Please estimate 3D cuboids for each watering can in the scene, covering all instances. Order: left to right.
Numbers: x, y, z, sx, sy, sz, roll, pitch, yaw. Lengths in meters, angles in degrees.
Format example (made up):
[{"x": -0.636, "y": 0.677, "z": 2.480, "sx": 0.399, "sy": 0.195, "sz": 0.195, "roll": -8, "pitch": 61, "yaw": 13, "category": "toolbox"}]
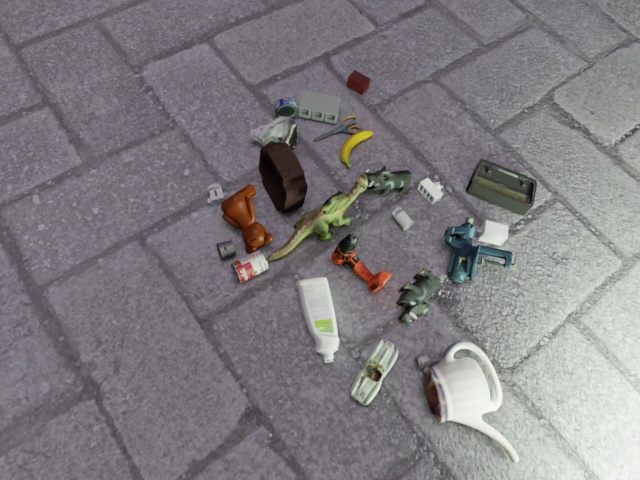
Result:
[{"x": 0.418, "y": 0.462, "z": 1.457, "sx": 0.225, "sy": 0.102, "sz": 0.354, "roll": -9, "pitch": 66, "yaw": -11, "category": "watering can"}]

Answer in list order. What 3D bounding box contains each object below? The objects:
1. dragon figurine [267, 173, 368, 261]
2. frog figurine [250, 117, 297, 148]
[{"x": 0.005, "y": -0.082, "z": 1.634, "sx": 0.415, "sy": 0.238, "sz": 0.123, "roll": -38, "pitch": 77, "yaw": -25, "category": "dragon figurine"}, {"x": -0.166, "y": -0.394, "z": 1.853, "sx": 0.160, "sy": 0.120, "sz": 0.140, "roll": 17, "pitch": 28, "yaw": 12, "category": "frog figurine"}]
